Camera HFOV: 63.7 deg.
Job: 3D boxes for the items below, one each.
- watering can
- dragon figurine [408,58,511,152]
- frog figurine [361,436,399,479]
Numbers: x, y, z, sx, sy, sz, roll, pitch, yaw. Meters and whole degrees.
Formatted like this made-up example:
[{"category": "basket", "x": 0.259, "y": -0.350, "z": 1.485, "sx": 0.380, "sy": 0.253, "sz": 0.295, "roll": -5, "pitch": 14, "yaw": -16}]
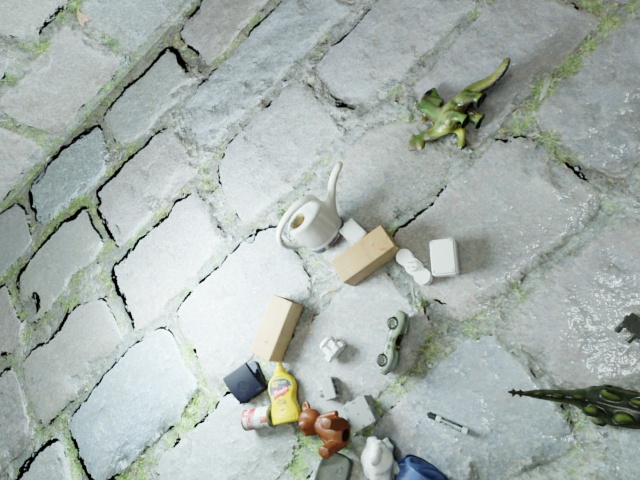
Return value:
[{"category": "watering can", "x": 0.005, "y": -0.088, "z": 1.741, "sx": 0.221, "sy": 0.346, "sz": 0.106, "roll": 38, "pitch": 8, "yaw": -42}, {"category": "dragon figurine", "x": 0.433, "y": -0.453, "z": 1.718, "sx": 0.246, "sy": 0.411, "sz": 0.120, "roll": 33, "pitch": -1, "yaw": 38}, {"category": "frog figurine", "x": 0.162, "y": 0.633, "z": 1.462, "sx": 0.122, "sy": 0.139, "sz": 0.158, "roll": -13, "pitch": -20, "yaw": 24}]
